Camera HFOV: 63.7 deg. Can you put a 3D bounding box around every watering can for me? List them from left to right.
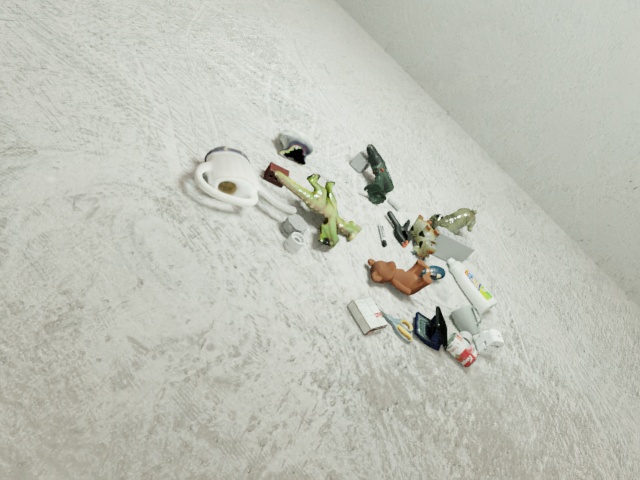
[{"bbox_3d":[-0.243,-0.184,1.647,0.346,0.102,0.229,13,41,-33],"label":"watering can"}]

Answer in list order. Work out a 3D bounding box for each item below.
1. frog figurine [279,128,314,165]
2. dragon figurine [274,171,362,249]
[{"bbox_3d":[-0.092,-0.393,2.022,0.137,0.120,0.163,9,54,-12],"label":"frog figurine"},{"bbox_3d":[0.005,-0.088,1.757,0.408,0.120,0.247,13,49,-49],"label":"dragon figurine"}]
